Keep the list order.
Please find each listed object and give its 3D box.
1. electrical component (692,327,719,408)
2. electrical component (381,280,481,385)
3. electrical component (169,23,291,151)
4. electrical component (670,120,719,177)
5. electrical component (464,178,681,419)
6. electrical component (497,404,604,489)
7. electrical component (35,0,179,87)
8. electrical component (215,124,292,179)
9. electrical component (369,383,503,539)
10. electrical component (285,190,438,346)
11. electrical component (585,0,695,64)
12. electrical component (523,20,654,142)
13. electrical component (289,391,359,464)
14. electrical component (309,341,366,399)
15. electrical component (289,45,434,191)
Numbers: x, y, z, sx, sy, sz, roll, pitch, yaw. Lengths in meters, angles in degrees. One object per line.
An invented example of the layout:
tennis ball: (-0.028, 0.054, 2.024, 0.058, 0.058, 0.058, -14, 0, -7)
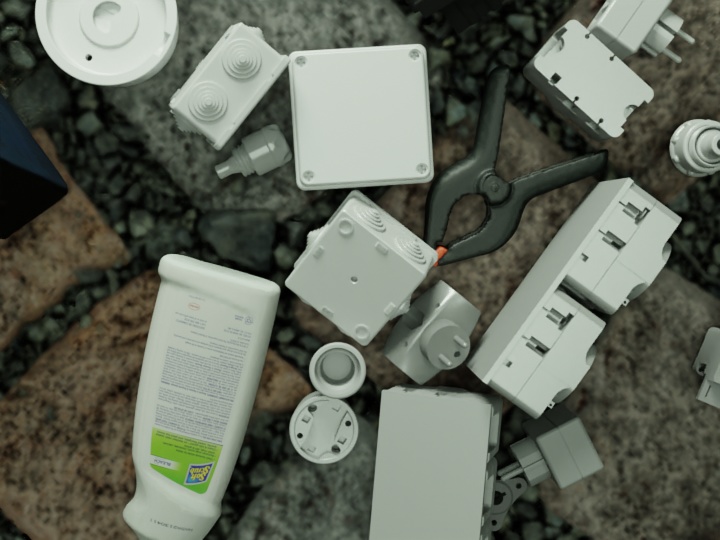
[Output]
electrical component: (0.306, 0.074, 0.880, 0.042, 0.064, 0.081, 23, 91, -1)
electrical component: (0.064, 0.056, 0.863, 0.043, 0.079, 0.077, 39, 90, -24)
electrical component: (-0.105, -0.145, 0.840, 0.048, 0.100, 0.099, 39, 91, -16)
electrical component: (0.283, -0.100, 0.872, 0.048, 0.062, 0.048, 0, 93, -2)
electrical component: (0.167, 0.022, 0.852, 0.060, 0.105, 0.186, 36, 91, -3)
electrical component: (0.148, 0.151, 0.876, 0.077, 0.065, 0.047, -27, 93, 0)
electrical component: (-0.195, -0.196, 0.852, 0.108, 0.060, 0.108, 0, 92, -2)
electrical component: (-0.088, -0.092, 0.874, 0.061, 0.035, 0.035, -25, 93, 2)
electrical component: (0.061, 0.172, 0.867, 0.089, 0.062, 0.150, 5, 92, 16)
electrical component: (0.000, 0.000, 0.858, 0.100, 0.048, 0.099, 38, 113, -3)
electrical component: (0.236, -0.199, 0.874, 0.077, 0.047, 0.065, 35, 91, -3)
electrical component: (0.182, -0.151, 0.870, 0.089, 0.056, 0.050, 41, 90, -4)
electrical component: (-0.029, 0.126, 0.878, 0.055, 0.047, 0.055, 0, 92, -2)
electrical component: (-0.019, 0.077, 0.867, 0.044, 0.065, 0.044, 0, 92, -2)
electrical component: (0.000, -0.121, 0.864, 0.109, 0.056, 0.108, -4, 92, -2)
